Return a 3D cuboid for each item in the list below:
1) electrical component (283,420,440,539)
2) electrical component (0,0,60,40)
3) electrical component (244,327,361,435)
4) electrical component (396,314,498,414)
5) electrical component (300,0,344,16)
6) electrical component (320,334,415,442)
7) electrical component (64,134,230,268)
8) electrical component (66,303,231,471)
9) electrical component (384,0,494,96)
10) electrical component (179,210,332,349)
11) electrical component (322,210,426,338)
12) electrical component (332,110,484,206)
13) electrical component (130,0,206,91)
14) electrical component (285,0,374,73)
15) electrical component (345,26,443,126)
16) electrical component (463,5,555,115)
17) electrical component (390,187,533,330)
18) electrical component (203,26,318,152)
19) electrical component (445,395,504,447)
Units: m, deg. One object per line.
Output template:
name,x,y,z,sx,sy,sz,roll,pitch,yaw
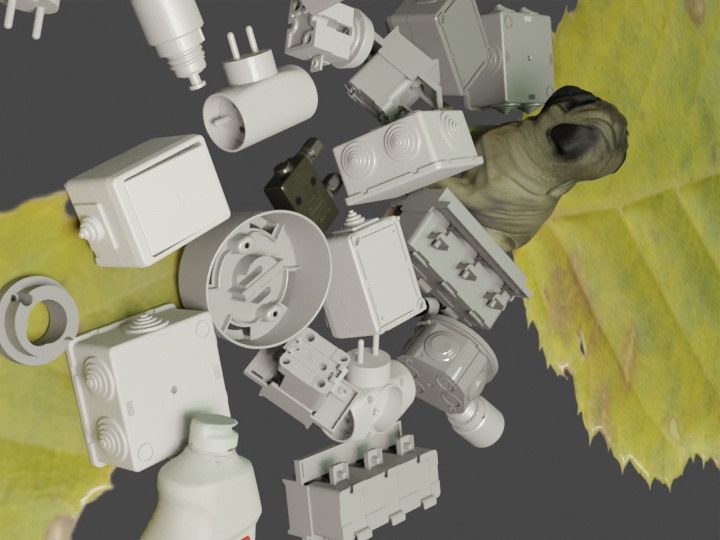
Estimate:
electrical component,0.005,0.175,0.858,0.121,0.063,0.078,-13,100,-47
electrical component,-0.196,-0.179,0.641,0.077,0.043,0.079,15,80,-47
electrical component,-0.039,0.078,0.796,0.081,0.063,0.042,34,56,4
electrical component,0.073,0.080,0.921,0.051,0.080,0.080,-51,126,-28
electrical component,-0.047,-0.290,0.767,0.186,0.060,0.105,53,53,-20
electrical component,0.006,0.088,0.864,0.077,0.044,0.079,-23,123,-46
electrical component,-0.138,-0.042,0.695,0.096,0.061,0.061,-36,117,-41
electrical component,-0.136,0.077,0.709,0.100,0.048,0.099,-22,107,-45
electrical component,0.069,-0.194,0.927,0.061,0.061,0.096,-54,136,-33
electrical component,-0.076,0.005,0.759,0.099,0.064,0.099,-11,105,-47
electrical component,0.000,0.000,0.855,0.062,0.061,0.096,-26,102,-45
electrical component,0.037,-0.091,0.855,0.100,0.100,0.048,-16,87,-60
electrical component,-0.124,-0.159,0.724,0.040,0.040,0.078,-41,120,-40
electrical component,-0.023,-0.184,0.833,0.055,0.048,0.066,11,83,-40
electrical component,0.026,-0.152,0.867,0.064,0.081,0.042,-45,164,-8
electrical component,0.140,-0.196,1.010,0.100,0.048,0.099,-9,97,-47
electrical component,0.080,-0.008,0.916,0.121,0.079,0.063,45,70,-29
electrical component,-0.076,-0.134,0.774,0.077,0.044,0.079,-33,114,-43
electrical component,0.099,0.131,0.979,0.078,0.040,0.040,41,61,-40
